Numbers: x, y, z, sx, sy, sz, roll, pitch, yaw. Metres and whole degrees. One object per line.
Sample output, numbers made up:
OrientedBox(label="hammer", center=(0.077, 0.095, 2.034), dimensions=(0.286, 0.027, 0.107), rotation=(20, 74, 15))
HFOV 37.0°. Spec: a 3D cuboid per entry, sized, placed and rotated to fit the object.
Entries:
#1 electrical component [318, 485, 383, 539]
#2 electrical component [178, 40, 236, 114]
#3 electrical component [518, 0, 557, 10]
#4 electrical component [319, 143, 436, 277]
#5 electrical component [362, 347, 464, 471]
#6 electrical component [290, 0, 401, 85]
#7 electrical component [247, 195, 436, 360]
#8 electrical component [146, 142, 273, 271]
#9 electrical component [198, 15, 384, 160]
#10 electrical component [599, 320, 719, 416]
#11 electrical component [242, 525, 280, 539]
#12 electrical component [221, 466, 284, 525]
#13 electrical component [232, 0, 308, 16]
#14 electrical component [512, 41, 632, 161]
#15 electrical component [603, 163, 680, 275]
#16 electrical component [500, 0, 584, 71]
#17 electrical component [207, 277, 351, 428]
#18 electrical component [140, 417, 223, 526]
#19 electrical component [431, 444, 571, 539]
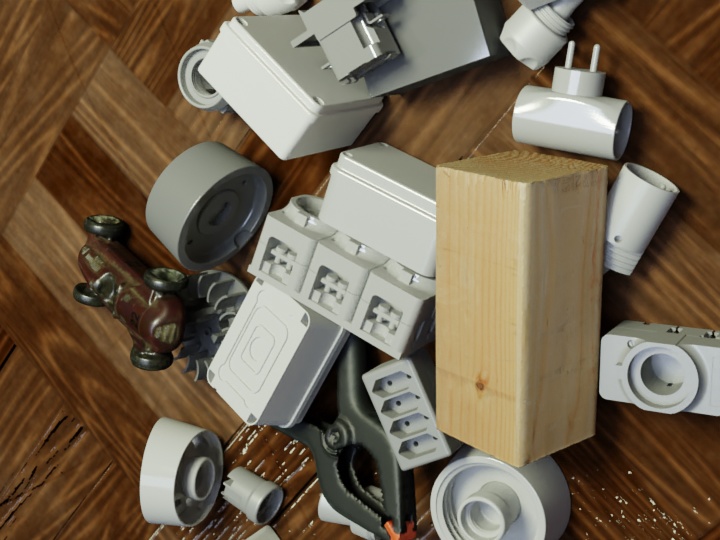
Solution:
OrientedBox(label="electrical component", center=(-0.002, 0.208, 0.943), dimensions=(0.055, 0.045, 0.045), rotation=(17, 108, 25))
OrientedBox(label="electrical component", center=(-0.118, -0.166, 0.921), dimensions=(0.078, 0.057, 0.058), rotation=(40, 117, 16))
OrientedBox(label="electrical component", center=(0.145, -0.251, 0.736), dimensions=(0.109, 0.056, 0.108), rotation=(-15, 69, 31))
OrientedBox(label="electrical component", center=(0.035, -0.050, 0.848), dimensions=(0.113, 0.078, 0.057), rotation=(29, 116, 21))
OrientedBox(label="electrical component", center=(0.052, 0.107, 0.873), dimensions=(0.047, 0.076, 0.083), rotation=(-24, 89, 28))
OrientedBox(label="electrical component", center=(-0.005, -0.177, 0.803), dimensions=(0.081, 0.042, 0.063), rotation=(-27, 89, 32))
OrientedBox(label="electrical component", center=(0.000, 0.000, 0.871), dimensions=(0.150, 0.089, 0.061), rotation=(29, 113, 21))
OrientedBox(label="electrical component", center=(-0.135, -0.060, 0.927), dimensions=(0.060, 0.108, 0.108), rotation=(39, 117, 24))
OrientedBox(label="electrical component", center=(-0.053, -0.148, 0.859), dimensions=(0.108, 0.109, 0.056), rotation=(47, 121, 13))
OrientedBox(label="electrical component", center=(0.224, 0.071, 0.780), dimensions=(0.089, 0.056, 0.050), rotation=(6, 103, 28))
OrientedBox(label="electrical component", center=(-0.100, 0.317, 1.014), dimensions=(0.109, 0.056, 0.108), rotation=(-43, 79, 29))
OrientedBox(label="electrical component", center=(-0.101, 0.209, 1.003), dimensions=(0.046, 0.040, 0.040), rotation=(26, 112, 29))
OrientedBox(label="electrical component", center=(-0.077, -0.230, 0.892), dimensions=(0.062, 0.043, 0.043), rotation=(-11, 95, 32))
OrientedBox(label="electrical component", center=(0.157, -0.125, 0.782), dimensions=(0.077, 0.044, 0.079), rotation=(14, 107, 26))
OrientedBox(label="electrical component", center=(0.193, -0.032, 0.783), dimensions=(0.043, 0.043, 0.081), rotation=(34, 115, 19))
OrientedBox(label="electrical component", center=(0.136, -0.180, 0.783), dimensions=(0.043, 0.043, 0.062), rotation=(50, 118, 11))
OrientedBox(label="electrical component", center=(-0.067, 0.068, 0.905), dimensions=(0.078, 0.057, 0.113), rotation=(40, 108, 36))
OrientedBox(label="electrical component", center=(-0.172, 0.190, 1.007), dimensions=(0.064, 0.099, 0.099), rotation=(6, 104, 22))
OrientedBox(label="electrical component", center=(0.109, 0.191, 0.868), dimensions=(0.108, 0.060, 0.108), rotation=(7, 104, 28))
